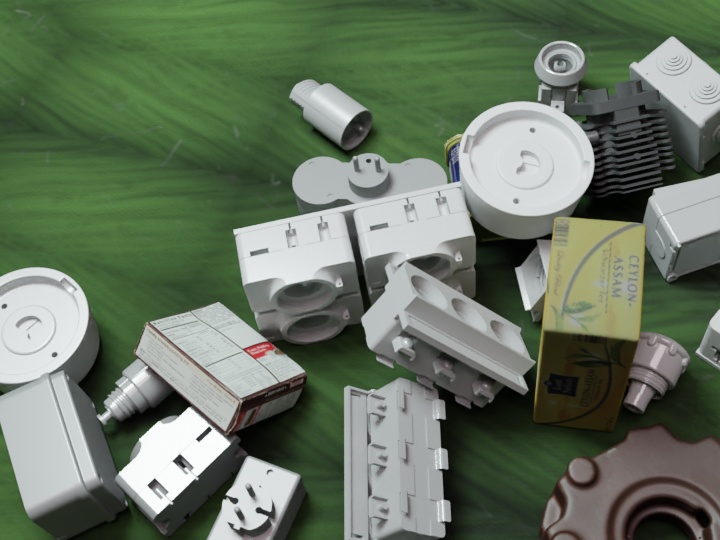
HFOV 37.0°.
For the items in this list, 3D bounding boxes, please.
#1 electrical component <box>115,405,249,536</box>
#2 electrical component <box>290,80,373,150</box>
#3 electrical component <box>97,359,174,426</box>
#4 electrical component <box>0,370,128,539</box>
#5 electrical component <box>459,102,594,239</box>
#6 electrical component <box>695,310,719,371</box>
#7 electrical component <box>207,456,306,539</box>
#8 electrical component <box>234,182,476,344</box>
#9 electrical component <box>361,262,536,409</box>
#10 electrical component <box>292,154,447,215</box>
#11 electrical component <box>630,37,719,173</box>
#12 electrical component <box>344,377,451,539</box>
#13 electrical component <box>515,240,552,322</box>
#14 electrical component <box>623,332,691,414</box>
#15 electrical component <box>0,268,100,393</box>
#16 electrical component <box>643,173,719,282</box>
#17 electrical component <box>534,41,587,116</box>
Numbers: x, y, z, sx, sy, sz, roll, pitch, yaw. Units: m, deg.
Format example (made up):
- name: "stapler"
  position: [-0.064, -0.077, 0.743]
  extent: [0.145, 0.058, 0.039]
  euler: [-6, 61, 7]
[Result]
- name: "electrical component"
  position: [-0.142, 0.153, 0.848]
  extent: [0.056, 0.050, 0.089]
  euler: [38, 70, 24]
- name: "electrical component"
  position: [-0.032, -0.153, 1.021]
  extent: [0.081, 0.043, 0.043]
  euler: [38, 70, 24]
- name: "electrical component"
  position: [-0.184, 0.099, 0.890]
  extent: [0.078, 0.040, 0.040]
  euler: [-41, 64, -17]
- name: "electrical component"
  position: [-0.234, 0.145, 0.847]
  extent: [0.057, 0.078, 0.113]
  euler: [-25, 60, -5]
- name: "electrical component"
  position: [0.133, -0.077, 0.885]
  extent: [0.108, 0.060, 0.108]
  euler: [0, 63, 0]
- name: "electrical component"
  position: [0.376, 0.069, 0.839]
  extent: [0.186, 0.060, 0.105]
  euler: [36, 69, 23]
- name: "electrical component"
  position: [-0.082, 0.183, 0.810]
  extent: [0.047, 0.075, 0.083]
  euler: [18, 63, 15]
- name: "electrical component"
  position: [0.000, 0.000, 0.892]
  extent: [0.186, 0.105, 0.060]
  euler: [-12, 59, -1]
- name: "electrical component"
  position: [0.066, 0.054, 0.831]
  extent: [0.063, 0.121, 0.078]
  euler: [-49, 29, 22]
- name: "electrical component"
  position: [0.008, -0.078, 0.955]
  extent: [0.138, 0.073, 0.052]
  euler: [2, 60, 7]
- name: "electrical component"
  position: [0.289, -0.147, 0.954]
  extent: [0.048, 0.099, 0.099]
  euler: [-39, 63, -2]
- name: "electrical component"
  position: [0.029, 0.149, 0.819]
  extent: [0.079, 0.063, 0.121]
  euler: [19, 54, -30]
- name: "electrical component"
  position: [0.170, 0.006, 0.893]
  extent: [0.064, 0.081, 0.042]
  euler: [4, 58, -18]
- name: "electrical component"
  position: [0.230, 0.084, 0.856]
  extent: [0.048, 0.048, 0.062]
  euler: [25, 72, 19]
- name: "electrical component"
  position: [-0.274, 0.059, 0.911]
  extent: [0.108, 0.060, 0.108]
  euler: [-3, 59, 4]
- name: "electrical component"
  position: [0.293, -0.043, 0.912]
  extent: [0.096, 0.061, 0.061]
  euler: [-18, 60, -5]
- name: "electrical component"
  position: [0.187, -0.180, 1.007]
  extent: [0.048, 0.055, 0.066]
  euler: [5, 60, 9]
